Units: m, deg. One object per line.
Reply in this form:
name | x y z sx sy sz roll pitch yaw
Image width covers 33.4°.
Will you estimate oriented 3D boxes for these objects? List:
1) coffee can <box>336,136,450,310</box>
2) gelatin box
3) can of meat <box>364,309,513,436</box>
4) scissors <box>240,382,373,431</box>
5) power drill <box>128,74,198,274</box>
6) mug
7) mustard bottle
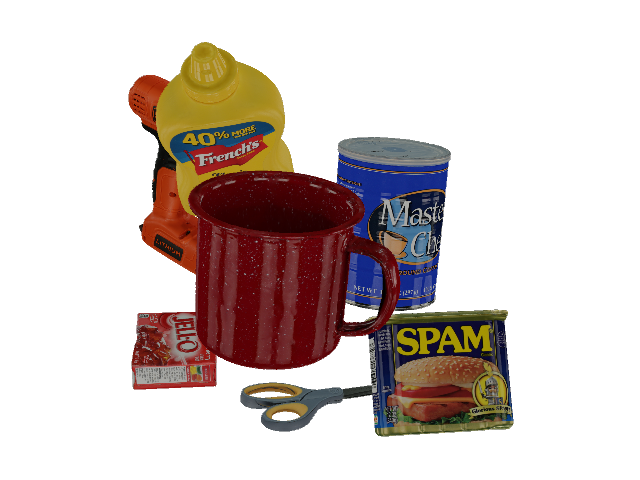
coffee can | 0.062 -0.017 0.985 0.103 0.140 0.103 4 15 -1
gelatin box | -0.130 0.097 0.960 0.073 0.030 0.089 -1 28 -4
can of meat | 0.085 0.096 0.764 0.102 0.084 0.057 -2 -10 -8
scissors | 0.011 0.185 1.203 0.201 0.016 0.096 2 23 -9
power drill | -0.125 -0.061 1.094 0.185 0.188 0.057 30 38 34
mug | -0.014 0.018 0.571 0.117 0.081 0.093 11 24 14
mustard bottle | -0.074 -0.085 0.813 0.096 0.058 0.191 -7 -28 0
